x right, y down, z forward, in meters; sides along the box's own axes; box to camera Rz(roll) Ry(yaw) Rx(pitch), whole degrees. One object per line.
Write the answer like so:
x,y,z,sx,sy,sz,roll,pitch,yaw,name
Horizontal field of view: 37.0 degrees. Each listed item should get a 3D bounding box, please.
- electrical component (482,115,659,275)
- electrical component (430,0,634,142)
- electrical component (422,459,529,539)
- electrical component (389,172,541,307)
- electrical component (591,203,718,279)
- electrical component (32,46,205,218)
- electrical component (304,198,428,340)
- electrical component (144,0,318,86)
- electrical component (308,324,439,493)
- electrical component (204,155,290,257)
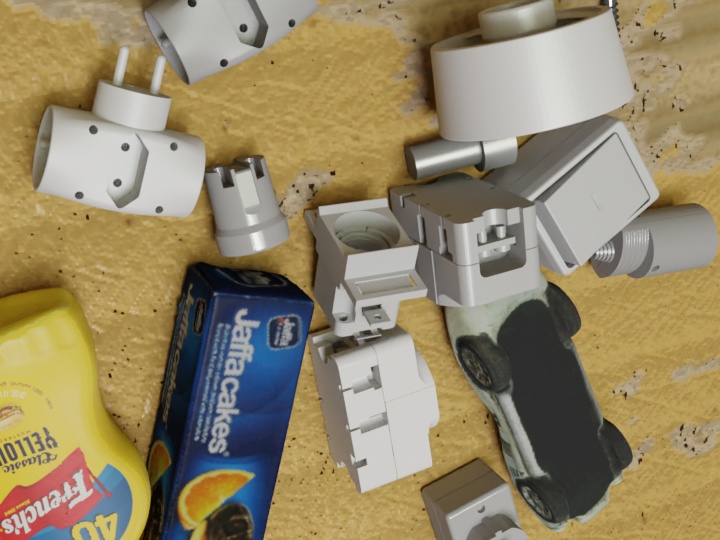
0.133,-0.052,0.648,0.096,0.061,0.061,-40,118,-8,electrical component
0.090,-0.114,0.585,0.108,0.108,0.060,-19,108,-18,electrical component
0.083,0.173,0.690,0.047,0.077,0.065,-25,115,-15,electrical component
0.059,-0.015,0.610,0.050,0.089,0.055,-15,112,-19,electrical component
0.184,-0.017,0.692,0.081,0.043,0.043,-9,110,-21,electrical component
-0.117,-0.071,0.540,0.077,0.043,0.079,10,103,-26,electrical component
0.000,0.000,0.602,0.042,0.081,0.063,-8,132,-22,electrical component
-0.072,-0.145,0.536,0.077,0.043,0.079,-33,116,-11,electrical component
0.010,0.077,0.641,0.056,0.050,0.089,-17,113,-18,electrical component
-0.062,-0.035,0.579,0.040,0.040,0.046,-19,107,-18,electrical component
